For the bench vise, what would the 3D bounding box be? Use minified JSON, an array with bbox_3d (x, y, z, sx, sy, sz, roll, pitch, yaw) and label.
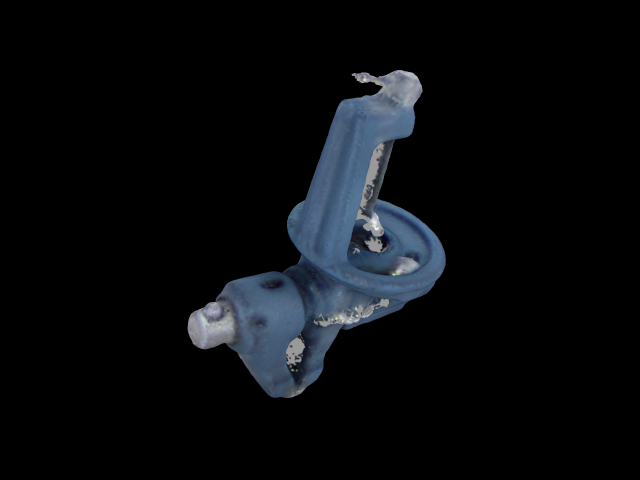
[{"bbox_3d":[0.013,0.006,0.395,0.121,0.220,0.208,27,50,26],"label":"bench vise"}]
